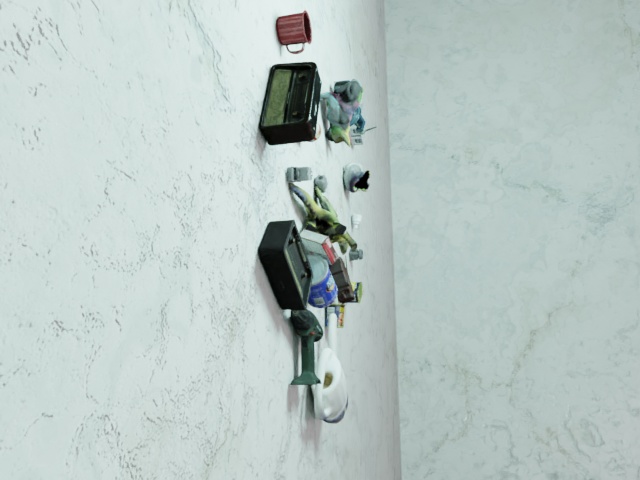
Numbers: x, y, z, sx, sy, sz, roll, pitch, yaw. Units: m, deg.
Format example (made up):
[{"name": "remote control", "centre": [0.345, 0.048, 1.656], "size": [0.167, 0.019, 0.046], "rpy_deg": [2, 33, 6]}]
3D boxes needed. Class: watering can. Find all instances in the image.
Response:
[{"name": "watering can", "centre": [0.035, 0.423, 1.637], "size": [0.356, 0.104, 0.219], "rpy_deg": [-74, 158, -50]}]

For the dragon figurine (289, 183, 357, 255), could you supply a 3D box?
[{"name": "dragon figurine", "centre": [0.005, -0.084, 1.672], "size": [0.403, 0.122, 0.248], "rpy_deg": [57, 10, -32]}]

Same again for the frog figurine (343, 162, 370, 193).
[{"name": "frog figurine", "centre": [0.143, -0.284, 2.235], "size": [0.162, 0.123, 0.134], "rpy_deg": [52, -5, 44]}]
